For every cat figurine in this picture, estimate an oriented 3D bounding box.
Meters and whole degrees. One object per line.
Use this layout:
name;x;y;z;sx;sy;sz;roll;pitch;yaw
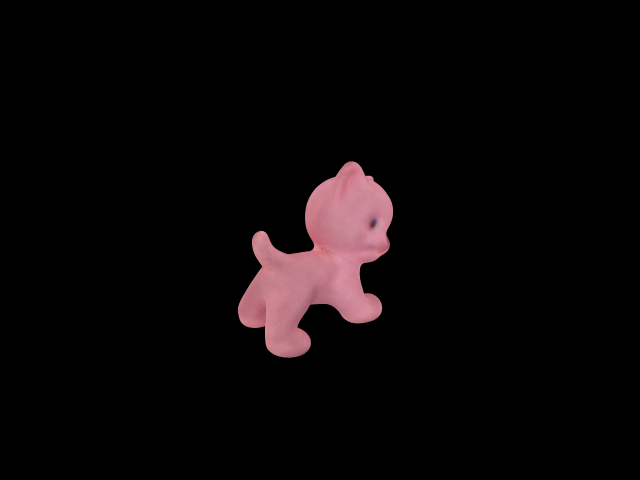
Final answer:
cat figurine;0.004;0.001;0.400;0.128;0.118;0.067;-21;33;-36
